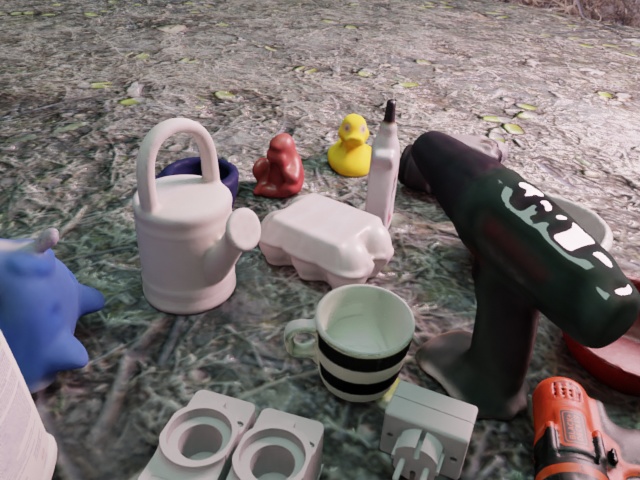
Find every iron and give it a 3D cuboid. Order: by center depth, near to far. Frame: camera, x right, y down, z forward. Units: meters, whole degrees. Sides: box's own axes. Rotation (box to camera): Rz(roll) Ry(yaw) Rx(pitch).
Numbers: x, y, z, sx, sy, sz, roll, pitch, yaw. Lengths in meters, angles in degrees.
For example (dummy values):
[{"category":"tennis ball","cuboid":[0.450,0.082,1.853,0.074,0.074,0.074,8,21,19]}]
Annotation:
[{"category":"iron","cuboid":[-0.329,0.054,0.483,0.258,0.141,0.118,-2,32,-9]}]

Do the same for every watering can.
[{"category":"watering can","cuboid":[-0.132,-0.028,0.583,0.172,0.194,0.101,12,33,13]}]

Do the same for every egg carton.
[{"category":"egg carton","cuboid":[0.006,0.002,0.666,0.150,0.069,0.107,22,37,27]}]

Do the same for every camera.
[{"category":"camera","cuboid":[0.192,-0.112,0.836,0.136,0.101,0.143,17,35,21]}]

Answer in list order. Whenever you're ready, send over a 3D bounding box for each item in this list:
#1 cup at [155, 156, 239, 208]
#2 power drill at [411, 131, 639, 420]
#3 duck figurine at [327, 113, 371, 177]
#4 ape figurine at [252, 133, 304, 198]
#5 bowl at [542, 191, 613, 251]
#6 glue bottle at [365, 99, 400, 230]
[{"category":"cup","cuboid":[-0.155,-0.041,0.695,0.118,0.095,0.091,-11,35,-21]},{"category":"power drill","cuboid":[0.144,0.039,0.490,0.076,0.208,0.228,-17,37,-28]},{"category":"duck figurine","cuboid":[0.052,-0.160,0.913,0.077,0.086,0.104,2,32,-2]},{"category":"ape figurine","cuboid":[-0.056,-0.108,0.814,0.076,0.092,0.077,-19,38,-31]},{"category":"bowl","cuboid":[0.247,0.006,0.677,0.167,0.075,0.167,3,32,-1]},{"category":"glue bottle","cuboid":[0.081,-0.094,0.729,0.037,0.173,0.078,8,32,8]}]
